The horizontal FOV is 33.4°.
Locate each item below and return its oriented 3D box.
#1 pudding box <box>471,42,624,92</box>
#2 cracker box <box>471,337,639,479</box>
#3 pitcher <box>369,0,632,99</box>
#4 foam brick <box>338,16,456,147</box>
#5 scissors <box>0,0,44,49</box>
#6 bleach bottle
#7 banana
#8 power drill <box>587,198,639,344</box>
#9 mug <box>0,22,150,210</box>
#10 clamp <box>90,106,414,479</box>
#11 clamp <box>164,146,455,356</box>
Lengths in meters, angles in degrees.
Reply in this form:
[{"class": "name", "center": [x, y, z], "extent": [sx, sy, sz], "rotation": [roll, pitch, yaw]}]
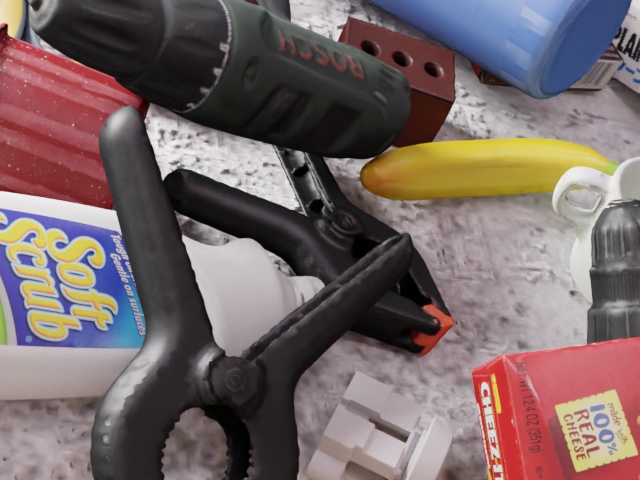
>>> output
[{"class": "pudding box", "center": [0.161, -0.157, 0.812], "extent": [0.113, 0.039, 0.090], "rotation": [2, 50, -23]}, {"class": "cracker box", "center": [0.187, 0.120, 0.465], "extent": [0.213, 0.072, 0.164], "rotation": [-7, 78, -5]}, {"class": "pitcher", "center": [0.096, -0.208, 0.734], "extent": [0.243, 0.149, 0.144], "rotation": [40, 11, 23]}, {"class": "foam brick", "center": [0.044, -0.100, 0.696], "extent": [0.078, 0.051, 0.053], "rotation": [16, 46, -12]}, {"class": "scissors", "center": [-0.175, -0.170, 0.655], "extent": [0.096, 0.016, 0.201], "rotation": [36, 38, -32]}, {"class": "bleach bottle", "center": [-0.115, 0.022, 0.497], "extent": [0.250, 0.068, 0.102], "rotation": [2, 67, -26]}, {"class": "banana", "center": [0.105, -0.046, 0.671], "extent": [0.197, 0.070, 0.037], "rotation": [-4, 89, -21]}, {"class": "power drill", "center": [0.221, 0.070, 0.573], "extent": [0.187, 0.057, 0.184], "rotation": [-1, 87, -27]}, {"class": "mug", "center": [-0.138, -0.057, 0.552], "extent": [0.081, 0.093, 0.117], "rotation": [21, 25, -14]}, {"class": "clamp", "center": [-0.052, 0.053, 0.463], "extent": [0.164, 0.036, 0.210], "rotation": [30, 66, -22]}, {"class": "clamp", "center": [-0.004, 0.001, 0.590], "extent": [0.120, 0.039, 0.171], "rotation": [-28, 66, -41]}]
